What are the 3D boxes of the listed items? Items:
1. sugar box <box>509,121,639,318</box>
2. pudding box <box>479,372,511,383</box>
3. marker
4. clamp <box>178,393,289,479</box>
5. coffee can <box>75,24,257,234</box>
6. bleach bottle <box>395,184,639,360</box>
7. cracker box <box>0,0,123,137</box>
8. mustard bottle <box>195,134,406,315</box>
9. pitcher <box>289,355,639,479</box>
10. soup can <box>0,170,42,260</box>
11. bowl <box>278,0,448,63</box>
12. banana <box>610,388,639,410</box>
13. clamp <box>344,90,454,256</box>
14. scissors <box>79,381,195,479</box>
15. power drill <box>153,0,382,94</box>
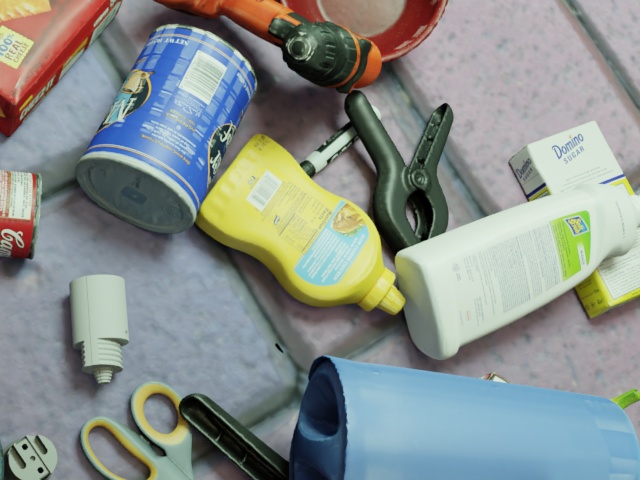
[{"bbox_3d":[0.266,-0.022,1.043,0.093,0.048,0.176,-20,76,-26],"label":"sugar box"},{"bbox_3d":[0.166,0.161,0.908,0.113,0.090,0.039,29,64,-9],"label":"pudding box"},{"bbox_3d":[0.012,-0.085,0.978,0.020,0.020,0.121,48,61,0],"label":"marker"},{"bbox_3d":[-0.019,0.199,0.829,0.209,0.036,0.164,17,38,-35],"label":"clamp"},{"bbox_3d":[-0.124,-0.091,0.878,0.102,0.103,0.140,28,63,-11],"label":"coffee can"},{"bbox_3d":[0.194,0.017,0.956,0.250,0.068,0.102,-19,107,-19],"label":"bleach bottle"},{"bbox_3d":[-0.291,-0.213,0.874,0.213,0.072,0.164,36,61,-6],"label":"cracker box"},{"bbox_3d":[-0.006,0.001,0.916,0.191,0.058,0.096,37,67,-6],"label":"mustard bottle"},{"bbox_3d":[0.107,0.166,0.773,0.242,0.145,0.149,7,67,-16],"label":"pitcher"},{"bbox_3d":[-0.268,-0.023,0.815,0.102,0.069,0.068,6,69,-19],"label":"soup can"},{"bbox_3d":[0.040,-0.240,1.007,0.162,0.055,0.162,0,89,1],"label":"bowl"},{"bbox_3d":[0.235,0.224,0.929,0.037,0.070,0.198,24,68,-41],"label":"banana"},{"bbox_3d":[0.072,-0.059,0.975,0.120,0.039,0.171,10,69,-25],"label":"clamp"},{"bbox_3d":[-0.093,0.187,0.837,0.201,0.016,0.096,34,62,-8],"label":"scissors"},{"bbox_3d":[-0.047,-0.183,0.900,0.188,0.184,0.057,31,101,13],"label":"power drill"}]
